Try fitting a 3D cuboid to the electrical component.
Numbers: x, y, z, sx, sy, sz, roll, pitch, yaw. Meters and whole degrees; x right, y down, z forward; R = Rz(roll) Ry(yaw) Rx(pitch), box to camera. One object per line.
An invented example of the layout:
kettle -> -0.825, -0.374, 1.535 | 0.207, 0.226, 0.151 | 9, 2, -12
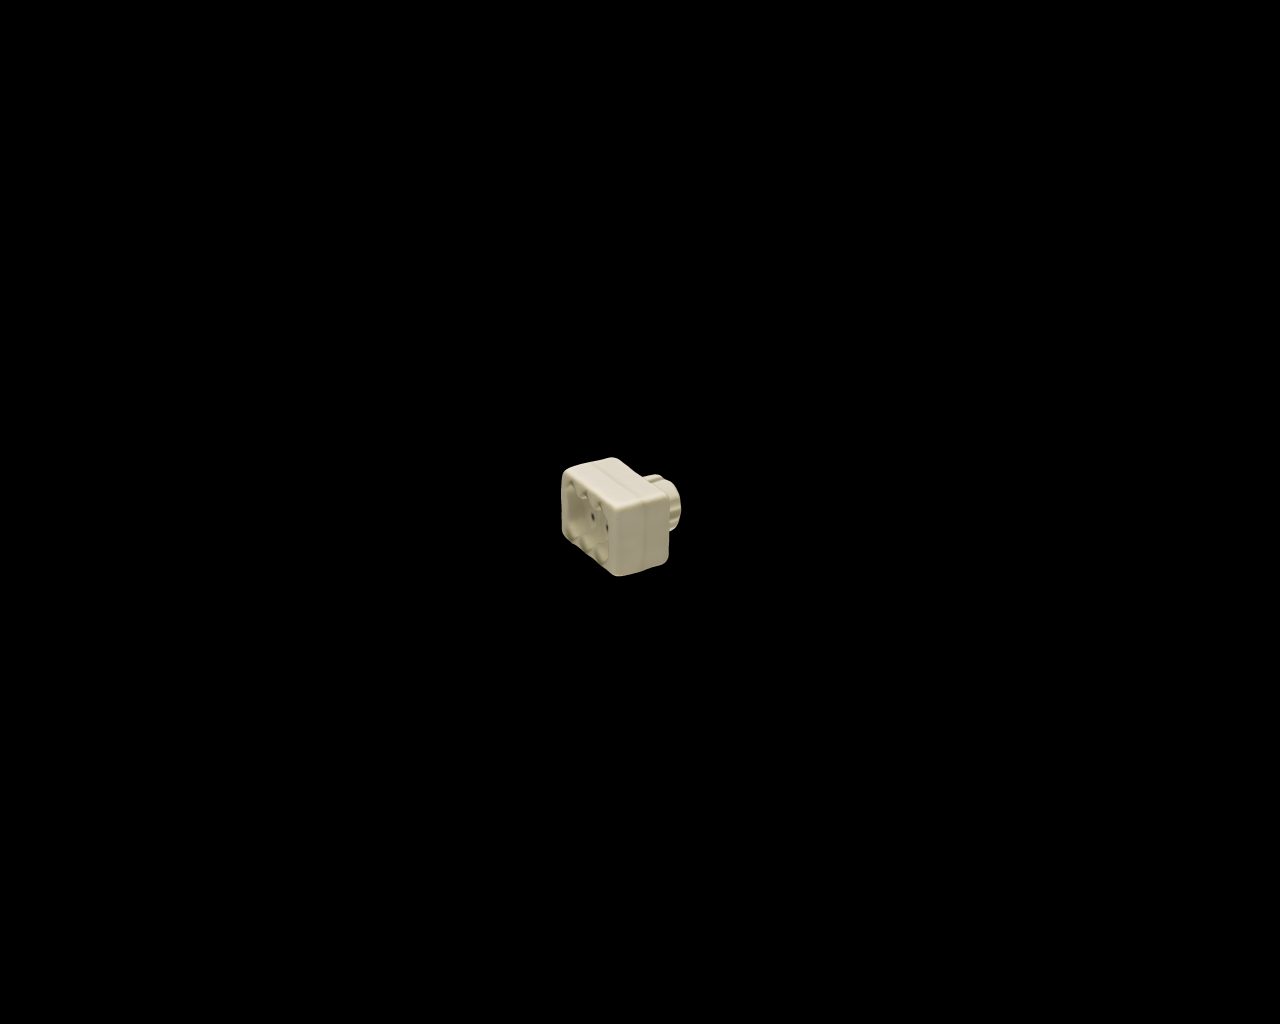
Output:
electrical component -> 0.001, -0.003, 0.650 | 0.077, 0.047, 0.066 | -16, 31, -28
